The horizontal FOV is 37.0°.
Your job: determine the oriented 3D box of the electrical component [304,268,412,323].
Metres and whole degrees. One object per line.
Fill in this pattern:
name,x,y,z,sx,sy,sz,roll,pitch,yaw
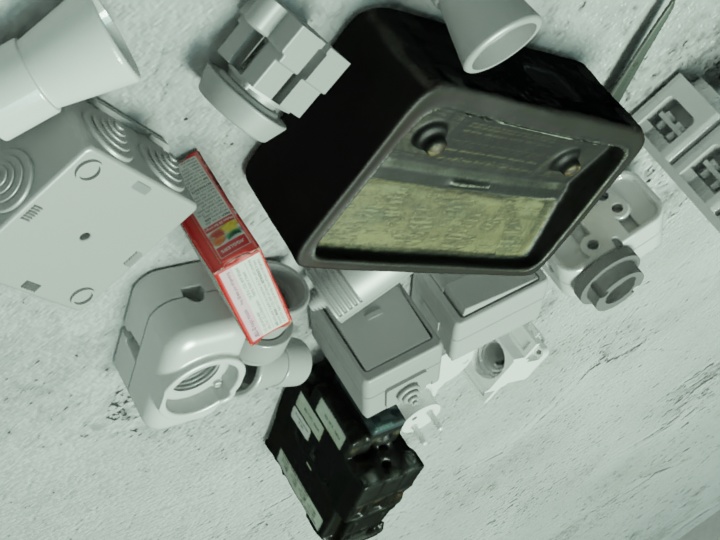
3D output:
electrical component,0.000,0.000,0.701,0.081,0.043,0.043,-35,152,2

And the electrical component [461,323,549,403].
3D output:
electrical component,0.130,0.075,0.952,0.064,0.042,0.081,-3,140,-46

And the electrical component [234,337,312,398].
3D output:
electrical component,-0.064,0.064,0.736,0.044,0.044,0.065,-48,154,23

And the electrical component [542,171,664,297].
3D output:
electrical component,0.189,-0.026,0.848,0.095,0.053,0.059,-33,152,-3

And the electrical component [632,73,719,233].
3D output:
electrical component,0.270,-0.064,0.772,0.062,0.150,0.089,-43,150,18

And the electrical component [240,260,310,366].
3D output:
electrical component,-0.061,0.028,0.679,0.045,0.045,0.055,-12,145,-36

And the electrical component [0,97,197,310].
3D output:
electrical component,-0.137,-0.032,0.505,0.100,0.048,0.100,-40,151,11

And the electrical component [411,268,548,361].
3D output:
electrical component,0.093,0.011,0.795,0.096,0.061,0.061,-25,151,-16

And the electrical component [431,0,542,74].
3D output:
electrical component,0.053,-0.135,0.526,0.044,0.065,0.044,-30,170,-6

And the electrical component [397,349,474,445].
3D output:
electrical component,0.041,0.107,0.875,0.138,0.073,0.052,-47,149,21

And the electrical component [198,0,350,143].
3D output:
electrical component,-0.043,-0.095,0.511,0.055,0.048,0.066,-49,149,10

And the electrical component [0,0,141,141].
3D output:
electrical component,-0.130,-0.082,0.444,0.065,0.044,0.044,-29,152,0

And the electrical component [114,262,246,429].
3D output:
electrical component,-0.107,0.050,0.649,0.054,0.059,0.095,-13,145,-34

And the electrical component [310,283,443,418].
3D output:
electrical component,0.014,0.050,0.735,0.062,0.096,0.061,-26,150,-16
